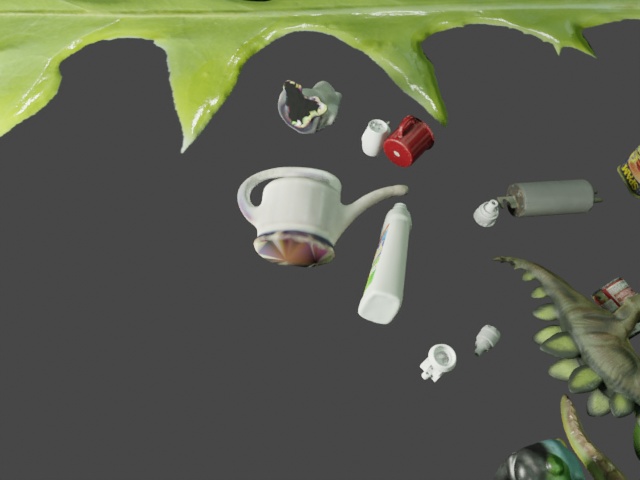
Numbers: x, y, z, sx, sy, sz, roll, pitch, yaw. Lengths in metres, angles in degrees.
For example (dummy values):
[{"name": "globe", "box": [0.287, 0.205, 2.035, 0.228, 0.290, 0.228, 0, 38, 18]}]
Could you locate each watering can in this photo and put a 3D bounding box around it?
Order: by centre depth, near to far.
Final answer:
[{"name": "watering can", "box": [0.003, -0.051, 1.021, 0.348, 0.101, 0.229, 5, 57, 2]}]

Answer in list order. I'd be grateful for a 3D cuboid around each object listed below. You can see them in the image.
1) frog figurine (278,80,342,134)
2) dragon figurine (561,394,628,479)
[{"name": "frog figurine", "box": [-0.020, -0.318, 1.223, 0.138, 0.121, 0.161, 18, 20, 15]}, {"name": "dragon figurine", "box": [0.446, 0.397, 0.703, 0.122, 0.237, 0.419, -7, 59, -6]}]
